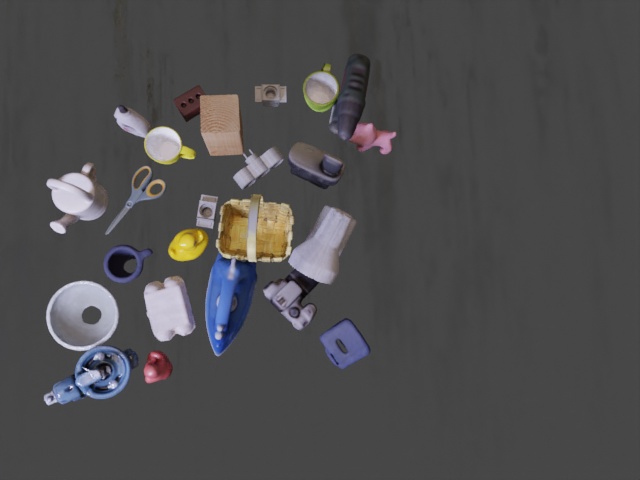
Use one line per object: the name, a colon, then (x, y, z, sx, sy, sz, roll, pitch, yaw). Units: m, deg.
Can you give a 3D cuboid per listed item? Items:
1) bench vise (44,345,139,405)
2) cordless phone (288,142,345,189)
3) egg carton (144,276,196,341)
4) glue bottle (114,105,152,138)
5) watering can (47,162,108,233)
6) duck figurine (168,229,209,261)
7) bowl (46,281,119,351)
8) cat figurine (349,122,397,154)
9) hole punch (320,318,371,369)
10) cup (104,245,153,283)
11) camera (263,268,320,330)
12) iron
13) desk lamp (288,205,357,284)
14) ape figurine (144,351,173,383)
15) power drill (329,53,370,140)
bench vise: (-0.526, 0.330, 1.306, 0.207, 0.219, 0.121, -45, 89, -8)
cordless phone: (-0.005, -0.202, 1.427, 0.147, 0.185, 0.094, 21, 83, -3)
egg carton: (-0.372, 0.169, 1.412, 0.107, 0.069, 0.150, -16, 86, -7)
glue bottle: (-0.466, -0.298, 1.399, 0.078, 0.173, 0.037, 17, 83, -3)
watering can: (-0.579, -0.101, 1.358, 0.101, 0.194, 0.173, 0, 84, -5)
duck figurine: (-0.330, 0.009, 1.425, 0.104, 0.086, 0.077, -31, 87, -7)
bowl: (-0.566, 0.182, 1.390, 0.167, 0.074, 0.167, 1, 84, -5)
cat figurine: (0.135, -0.270, 1.481, 0.128, 0.117, 0.067, 1, 84, -5)
hole punch: (0.062, 0.262, 1.433, 0.101, 0.091, 0.109, -35, 88, -8)
cup: (-0.459, 0.054, 1.403, 0.118, 0.095, 0.092, -27, 87, -7)
camera: (-0.052, 0.133, 1.431, 0.143, 0.100, 0.137, 45, 82, 1)
iron: (-0.226, 0.159, 1.391, 0.118, 0.141, 0.258, 10, 83, -4)
desk lamp: (0.013, 0.005, 1.393, 0.118, 0.213, 0.203, 27, 82, -2)
ape figurine: (-0.399, 0.312, 1.384, 0.076, 0.092, 0.078, 33, 82, -1)
power drill: (0.073, -0.335, 1.436, 0.075, 0.208, 0.230, 11, 83, -4)
